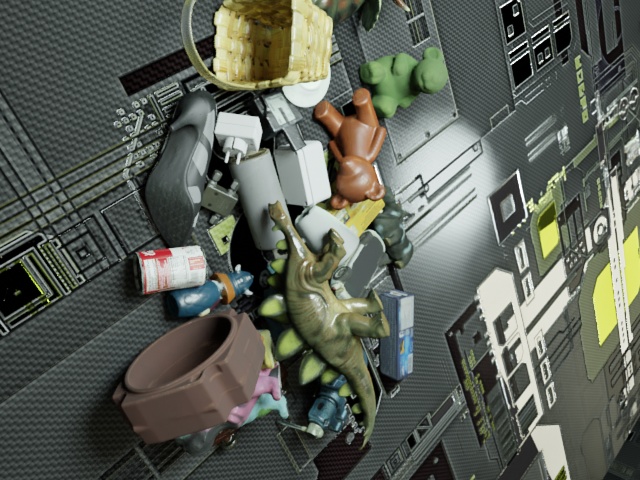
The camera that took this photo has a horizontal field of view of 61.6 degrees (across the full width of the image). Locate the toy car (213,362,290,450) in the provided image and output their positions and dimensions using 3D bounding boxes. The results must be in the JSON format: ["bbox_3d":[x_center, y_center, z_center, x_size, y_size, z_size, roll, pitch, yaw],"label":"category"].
[{"bbox_3d":[-0.136,0.308,1.012,0.202,0.053,0.089,-40,125,-29],"label":"toy car"}]

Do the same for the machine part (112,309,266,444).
[{"bbox_3d":[-0.195,0.199,0.822,0.201,0.201,0.087,-78,145,-66],"label":"machine part"}]

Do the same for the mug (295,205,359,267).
[{"bbox_3d":[-0.002,-0.003,0.972,0.109,0.081,0.107,-44,105,-5],"label":"mug"}]

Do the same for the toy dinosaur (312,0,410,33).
[{"bbox_3d":[0.009,-0.442,0.957,0.405,0.131,0.192,-31,116,-25],"label":"toy dinosaur"}]

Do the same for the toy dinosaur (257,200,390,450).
[{"bbox_3d":[0.016,0.149,0.928,0.199,0.105,0.471,-27,97,11],"label":"toy dinosaur"}]

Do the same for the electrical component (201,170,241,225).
[{"bbox_3d":[-0.175,-0.070,0.907,0.063,0.021,0.094,25,116,-22],"label":"electrical component"}]

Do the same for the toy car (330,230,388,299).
[{"bbox_3d":[0.078,0.055,1.065,0.073,0.056,0.202,52,43,-17],"label":"toy car"}]

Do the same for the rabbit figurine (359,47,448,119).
[{"bbox_3d":[0.194,-0.322,1.092,0.159,0.170,0.121,-31,117,-32],"label":"rabbit figurine"}]

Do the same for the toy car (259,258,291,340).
[{"bbox_3d":[-0.051,0.115,1.014,0.109,0.103,0.161,3,94,-39],"label":"toy car"}]

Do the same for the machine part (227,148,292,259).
[{"bbox_3d":[-0.103,-0.071,0.951,0.079,0.079,0.243,-31,118,-32],"label":"machine part"}]

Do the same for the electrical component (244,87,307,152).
[{"bbox_3d":[-0.070,-0.208,0.947,0.075,0.048,0.119,-36,98,-31],"label":"electrical component"}]

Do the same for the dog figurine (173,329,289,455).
[{"bbox_3d":[-0.173,0.261,0.928,0.219,0.192,0.108,-12,142,-6],"label":"dog figurine"}]

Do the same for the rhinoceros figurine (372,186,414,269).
[{"bbox_3d":[0.160,-0.026,1.183,0.112,0.073,0.190,-39,121,-27],"label":"rhinoceros figurine"}]

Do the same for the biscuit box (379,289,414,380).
[{"bbox_3d":[0.178,0.221,1.252,0.059,0.063,0.202,-11,105,-39],"label":"biscuit box"}]

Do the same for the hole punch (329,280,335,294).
[{"bbox_3d":[0.034,0.133,1.106,0.142,0.092,0.115,-13,148,-39],"label":"hole punch"}]

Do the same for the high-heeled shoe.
[{"bbox_3d":[-0.213,-0.115,0.878,0.145,0.086,0.248,-64,167,-60],"label":"high-heeled shoe"}]

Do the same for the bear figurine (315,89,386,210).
[{"bbox_3d":[0.057,-0.164,1.014,0.131,0.120,0.196,50,39,-45],"label":"bear figurine"}]

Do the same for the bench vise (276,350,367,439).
[{"bbox_3d":[0.017,0.269,1.075,0.224,0.129,0.240,-44,141,-34],"label":"bench vise"}]

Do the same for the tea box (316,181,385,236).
[{"bbox_3d":[0.044,-0.051,1.083,0.169,0.068,0.098,-49,125,-23],"label":"tea box"}]

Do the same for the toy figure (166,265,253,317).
[{"bbox_3d":[-0.186,0.087,0.924,0.154,0.058,0.064,-17,111,-40],"label":"toy figure"}]
